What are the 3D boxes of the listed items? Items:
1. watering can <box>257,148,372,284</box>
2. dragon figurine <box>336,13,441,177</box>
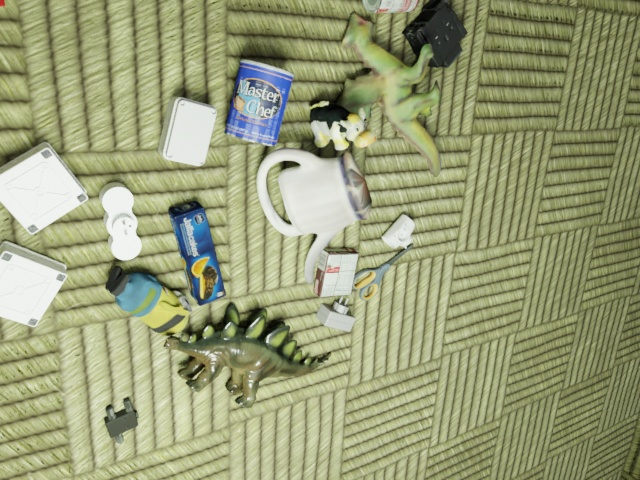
[{"bbox_3d":[0.003,-0.055,1.090,0.224,0.106,0.340,-14,126,13],"label":"watering can"},{"bbox_3d":[0.142,-0.293,1.137,0.243,0.124,0.403,-17,115,-6],"label":"dragon figurine"}]
